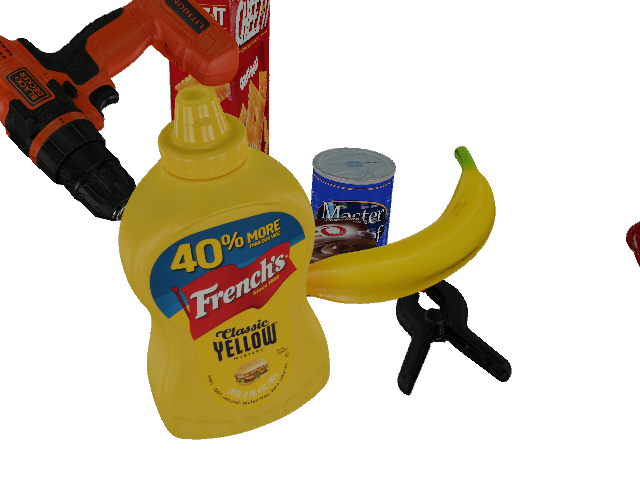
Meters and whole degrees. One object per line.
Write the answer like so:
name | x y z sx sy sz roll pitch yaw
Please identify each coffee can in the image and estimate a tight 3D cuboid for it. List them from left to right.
coffee can | 0.037 -0.033 1.340 0.103 0.140 0.103 3 27 -2

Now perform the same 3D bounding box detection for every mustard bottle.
mustard bottle | -0.049 0.010 0.531 0.096 0.192 0.058 -16 38 -14

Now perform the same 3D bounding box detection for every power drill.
power drill | -0.155 -0.119 0.829 0.187 0.184 0.057 -36 -15 -31

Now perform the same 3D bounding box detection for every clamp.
clamp | 0.138 0.096 1.158 0.120 0.171 0.039 4 -44 -6

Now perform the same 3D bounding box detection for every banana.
banana | 0.068 0.001 0.749 0.070 0.037 0.197 34 48 23

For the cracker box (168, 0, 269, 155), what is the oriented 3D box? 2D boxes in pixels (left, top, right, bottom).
cracker box | -0.097 -0.157 1.084 0.072 0.214 0.164 5 22 9

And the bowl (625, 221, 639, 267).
bowl | 0.410 0.026 1.150 0.162 0.055 0.162 -2 24 0

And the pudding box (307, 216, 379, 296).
pudding box | -0.006 0.014 0.953 0.113 0.039 0.090 -1 26 -13
